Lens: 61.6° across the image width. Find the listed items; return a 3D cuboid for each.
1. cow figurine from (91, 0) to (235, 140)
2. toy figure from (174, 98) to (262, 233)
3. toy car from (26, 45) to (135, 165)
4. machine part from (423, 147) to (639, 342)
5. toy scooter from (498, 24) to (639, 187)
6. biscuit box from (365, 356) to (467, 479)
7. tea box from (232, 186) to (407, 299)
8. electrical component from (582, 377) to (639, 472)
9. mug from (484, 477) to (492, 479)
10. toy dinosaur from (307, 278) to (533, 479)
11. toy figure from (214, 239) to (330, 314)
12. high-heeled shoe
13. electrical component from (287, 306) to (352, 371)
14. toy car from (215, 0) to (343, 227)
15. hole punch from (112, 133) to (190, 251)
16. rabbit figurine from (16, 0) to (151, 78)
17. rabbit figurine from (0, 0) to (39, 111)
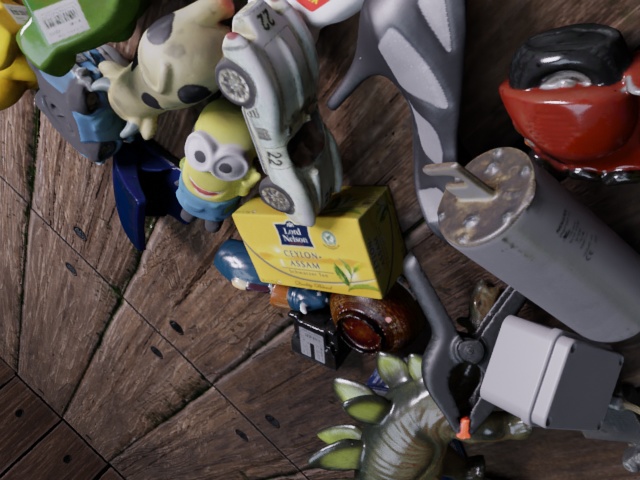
[{"bbox_3d":[-0.142,-0.155,0.508,0.085,0.127,0.195,63,162,-18],"label":"cow figurine"},{"bbox_3d":[-0.116,-0.080,0.594,0.082,0.089,0.180,3,154,-17],"label":"toy figure"},{"bbox_3d":[-0.259,-0.170,0.616,0.109,0.103,0.161,43,151,6],"label":"toy car"},{"bbox_3d":[0.167,0.009,0.384,0.243,0.079,0.079,32,148,-28],"label":"machine part"},{"bbox_3d":[0.209,-0.066,0.338,0.184,0.075,0.135,7,130,31],"label":"toy scooter"},{"bbox_3d":[0.128,0.240,0.684,0.059,0.063,0.202,-3,123,41],"label":"biscuit box"},{"bbox_3d":[-0.001,-0.002,0.575,0.170,0.068,0.098,3,126,40],"label":"tea box"},{"bbox_3d":[0.276,0.168,0.507,0.078,0.045,0.102,-11,116,44],"label":"electrical component"},{"bbox_3d":[0.223,0.344,0.683,0.107,0.081,0.109,6,135,49],"label":"mug"},{"bbox_3d":[0.089,0.249,0.594,0.199,0.105,0.470,17,110,6],"label":"toy dinosaur"},{"bbox_3d":[-0.058,0.048,0.673,0.155,0.064,0.057,27,174,14],"label":"toy figure"},{"bbox_3d":[0.117,-0.083,0.394,0.248,0.086,0.145,36,133,-18],"label":"high-heeled shoe"},{"bbox_3d":[0.002,0.134,0.710,0.075,0.048,0.119,23,135,25],"label":"electrical component"},{"bbox_3d":[-0.026,-0.096,0.446,0.056,0.073,0.201,18,145,28],"label":"toy car"},{"bbox_3d":[-0.236,-0.063,0.708,0.116,0.092,0.142,37,144,13],"label":"hole punch"},{"bbox_3d":[-0.198,-0.240,0.483,0.159,0.170,0.121,-29,111,7],"label":"rabbit figurine"},{"bbox_3d":[-0.368,-0.220,0.624,0.122,0.162,0.173,44,119,-3],"label":"rabbit figurine"}]
